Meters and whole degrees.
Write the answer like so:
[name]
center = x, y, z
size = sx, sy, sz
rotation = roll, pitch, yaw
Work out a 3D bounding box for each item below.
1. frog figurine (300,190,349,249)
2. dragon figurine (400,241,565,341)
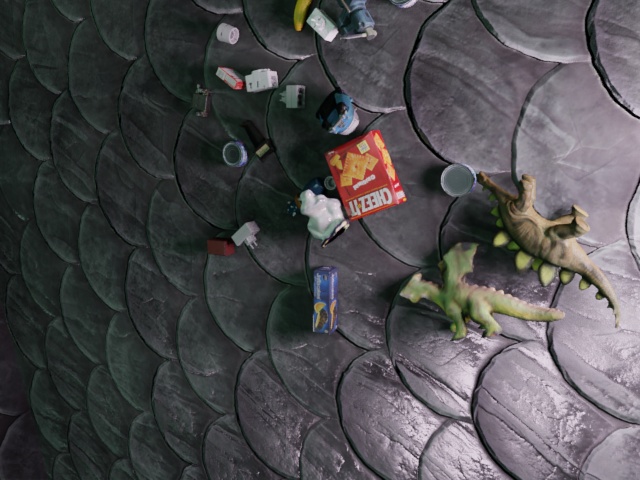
[frog figurine]
center = 0.005, -0.076, 1.506
size = 0.124, 0.161, 0.134
rotation = -28, -18, -42
[dragon figurine]
center = 0.389, 0.122, 1.323
size = 0.406, 0.244, 0.122
rotation = -20, -9, 38
